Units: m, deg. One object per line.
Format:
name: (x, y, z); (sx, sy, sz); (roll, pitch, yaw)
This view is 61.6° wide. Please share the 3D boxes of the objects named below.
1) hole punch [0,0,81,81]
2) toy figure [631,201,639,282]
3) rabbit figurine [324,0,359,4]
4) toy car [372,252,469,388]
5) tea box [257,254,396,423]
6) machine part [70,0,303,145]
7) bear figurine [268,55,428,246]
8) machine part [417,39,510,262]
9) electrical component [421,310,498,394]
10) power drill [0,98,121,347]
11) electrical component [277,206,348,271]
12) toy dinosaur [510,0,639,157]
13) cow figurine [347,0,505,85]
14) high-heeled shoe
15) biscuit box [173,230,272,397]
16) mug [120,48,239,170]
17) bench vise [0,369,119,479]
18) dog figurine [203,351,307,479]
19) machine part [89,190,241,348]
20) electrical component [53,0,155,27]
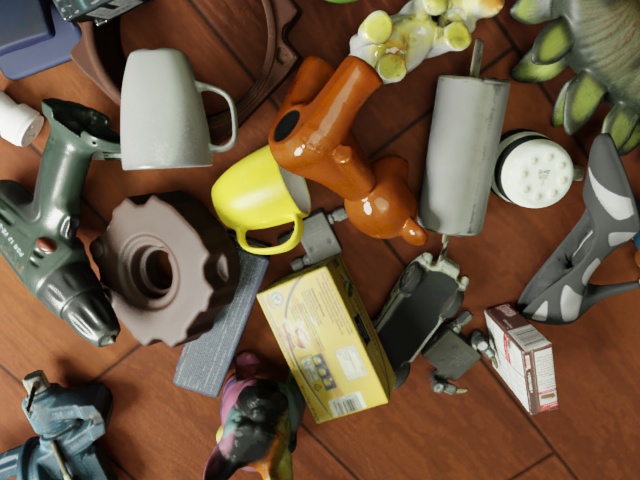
hole punch: (-0.315, -0.230, 0.540); (0.142, 0.092, 0.115); (-18, 104, 9)
toy figure: (0.407, 0.012, 0.634); (0.058, 0.064, 0.154); (-37, 128, 2)
rabbit figurine: (0.048, -0.297, 0.505); (0.170, 0.121, 0.159); (38, 110, -9)
toy car: (0.106, 0.106, 0.673); (0.073, 0.056, 0.201); (32, 104, -4)
tea box: (0.010, 0.114, 0.628); (0.098, 0.068, 0.169); (-22, 93, 19)
machine part: (-0.134, -0.209, 0.550); (0.201, 0.087, 0.201); (-43, 103, 11)
bear figurine: (0.047, -0.084, 0.565); (0.195, 0.120, 0.132); (30, 91, -31)
machine part: (0.157, -0.094, 0.597); (0.079, 0.079, 0.243); (4, 108, -2)
electrical component: (0.177, 0.150, 0.693); (0.102, 0.045, 0.078); (-42, 105, 12)
power drill: (-0.260, -0.029, 0.570); (0.232, 0.086, 0.207); (36, 114, 19)
electrical component: (-0.001, -0.002, 0.652); (0.094, 0.021, 0.063); (-27, 107, 7)
toy dinosaur: (0.324, -0.192, 0.559); (0.471, 0.105, 0.198); (40, 111, -18)
cow figurine: (0.106, -0.214, 0.557); (0.167, 0.098, 0.068); (-29, 101, -11)
high-heeled shoe: (0.276, -0.001, 0.609); (0.145, 0.086, 0.248); (-13, 123, 23)
biscuit box: (-0.121, 0.092, 0.661); (0.063, 0.059, 0.202); (20, 106, -8)
mug: (-0.133, -0.119, 0.494); (0.110, 0.081, 0.107); (-4, 99, 6)
bench vise: (-0.377, 0.285, 0.685); (0.241, 0.129, 0.223); (-20, 117, -7)
dog figurine: (-0.075, 0.232, 0.626); (0.108, 0.219, 0.191); (14, 107, -2)
machine part: (-0.177, 0.033, 0.606); (0.180, 0.056, 0.179); (3, 98, 24)
electrical component: (-0.184, -0.215, 0.440); (0.075, 0.119, 0.047); (-24, 107, 4)
